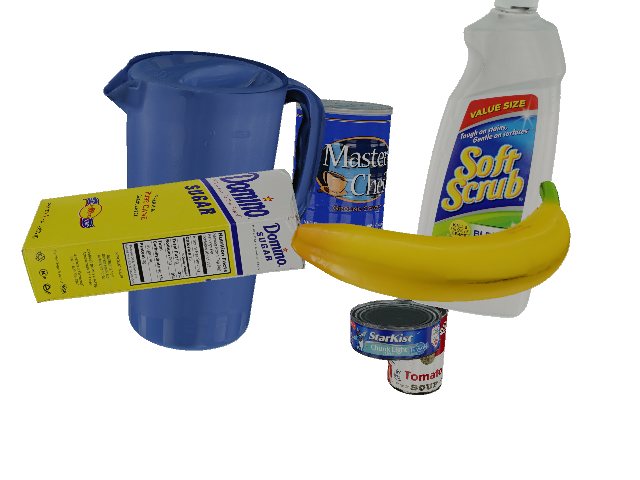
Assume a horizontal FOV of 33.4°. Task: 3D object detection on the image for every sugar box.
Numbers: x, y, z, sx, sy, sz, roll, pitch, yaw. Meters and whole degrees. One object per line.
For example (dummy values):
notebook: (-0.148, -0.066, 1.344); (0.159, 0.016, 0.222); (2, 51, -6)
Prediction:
sugar box: (-0.102, -0.006, 0.714); (0.176, 0.048, 0.093); (-10, 25, -2)

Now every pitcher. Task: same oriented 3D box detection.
pitcher: (-0.094, -0.034, 0.915); (0.149, 0.243, 0.144); (15, 24, 19)

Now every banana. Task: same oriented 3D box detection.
banana: (0.079, 0.007, 0.615); (0.197, 0.037, 0.070); (-9, 40, -33)

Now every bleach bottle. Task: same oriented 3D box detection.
bleach bottle: (0.126, -0.070, 0.809); (0.103, 0.251, 0.068); (10, 23, 15)

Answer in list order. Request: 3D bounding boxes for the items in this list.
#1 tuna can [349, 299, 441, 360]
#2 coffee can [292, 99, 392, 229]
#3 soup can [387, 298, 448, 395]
tuna can: (0.070, 0.084, 1.006); (0.086, 0.034, 0.086); (0, 14, 0)
coffee can: (0.021, -0.076, 1.139); (0.103, 0.140, 0.103); (4, 12, -1)
soup can: (0.115, 0.125, 1.276); (0.068, 0.102, 0.068); (1, 23, -1)
